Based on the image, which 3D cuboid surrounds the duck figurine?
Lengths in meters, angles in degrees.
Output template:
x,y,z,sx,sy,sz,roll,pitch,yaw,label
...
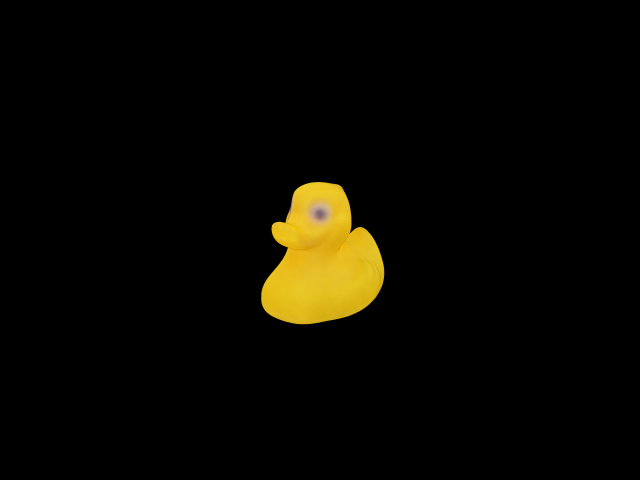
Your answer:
x,y,z,sx,sy,sz,roll,pitch,yaw,label
0.004,0.001,0.400,0.077,0.086,0.105,14,22,38,duck figurine
